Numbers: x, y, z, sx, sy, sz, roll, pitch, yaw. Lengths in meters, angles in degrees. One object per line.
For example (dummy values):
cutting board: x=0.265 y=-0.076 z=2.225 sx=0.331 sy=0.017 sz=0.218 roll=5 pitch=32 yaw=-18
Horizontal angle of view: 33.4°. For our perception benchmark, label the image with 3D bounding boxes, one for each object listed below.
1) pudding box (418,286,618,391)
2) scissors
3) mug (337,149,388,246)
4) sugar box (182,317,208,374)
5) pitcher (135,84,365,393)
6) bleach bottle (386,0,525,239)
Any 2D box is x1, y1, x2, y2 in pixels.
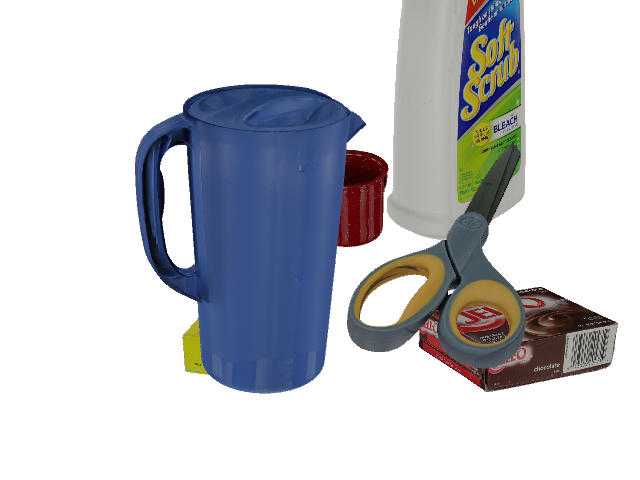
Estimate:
pudding box: x=0.140 y=0.068 z=0.768 sx=0.113 sy=0.039 sz=0.090 roll=-5 pitch=18 yaw=-25
scissors: x=0.093 y=0.006 z=0.574 sx=0.096 sy=0.016 sz=0.201 roll=26 pitch=44 yaw=30
mug: x=0.037 y=-0.051 z=1.207 sx=0.093 sy=0.081 sz=0.117 roll=19 pitch=36 yaw=32
sugar box: x=-0.060 y=0.075 z=1.054 sx=0.093 sy=0.048 sz=0.176 roll=5 pitch=25 yaw=14
pitcher: x=-0.056 y=0.000 z=0.879 sx=0.149 sy=0.243 sz=0.144 roll=11 pitch=24 yaw=19
bleach bottle: x=0.089 y=-0.132 z=0.698 sx=0.102 sy=0.251 sz=0.068 roll=-26 pitch=35 yaw=-33
